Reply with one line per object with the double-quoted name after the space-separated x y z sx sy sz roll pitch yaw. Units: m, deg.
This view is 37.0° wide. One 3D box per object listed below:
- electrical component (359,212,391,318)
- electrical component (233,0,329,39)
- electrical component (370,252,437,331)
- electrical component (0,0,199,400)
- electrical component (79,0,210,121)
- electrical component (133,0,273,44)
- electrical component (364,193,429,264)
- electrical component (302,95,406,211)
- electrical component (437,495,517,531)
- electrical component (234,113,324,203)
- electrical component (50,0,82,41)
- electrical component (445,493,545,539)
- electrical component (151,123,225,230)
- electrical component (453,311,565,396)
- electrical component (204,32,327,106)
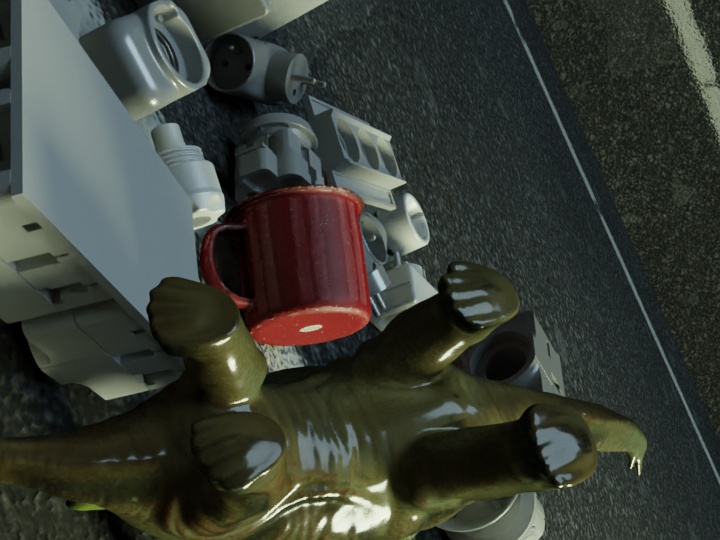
0.000 0.000 0.850 0.079 0.044 0.077 63 21 -9 "electrical component"
-0.065 -0.229 0.818 0.078 0.113 0.057 7 61 -68 "electrical component"
0.040 0.020 0.930 0.083 0.047 0.075 43 32 -50 "electrical component"
-0.130 -0.024 0.470 0.186 0.060 0.105 64 14 -61 "electrical component"
-0.129 -0.119 0.624 0.053 0.059 0.095 64 21 -14 "electrical component"
-0.107 -0.202 0.707 0.099 0.100 0.048 58 35 -26 "electrical component"
0.031 -0.038 0.963 0.055 0.047 0.055 51 26 -39 "electrical component"
-0.018 -0.087 0.866 0.121 0.063 0.078 8 63 -67 "electrical component"
0.083 0.150 0.840 0.064 0.099 0.099 20 52 -72 "electrical component"
-0.058 -0.074 0.763 0.078 0.058 0.057 41 37 -52 "electrical component"
-0.176 -0.133 0.547 0.063 0.042 0.081 49 28 -50 "electrical component"
0.110 0.199 0.884 0.051 0.080 0.080 52 25 -50 "electrical component"
-0.108 -0.056 0.639 0.043 0.043 0.062 8 61 -67 "electrical component"
0.066 0.096 0.771 0.061 0.150 0.089 55 24 -35 "electrical component"
-0.064 -0.144 0.791 0.077 0.079 0.043 -3 106 -69 "electrical component"
